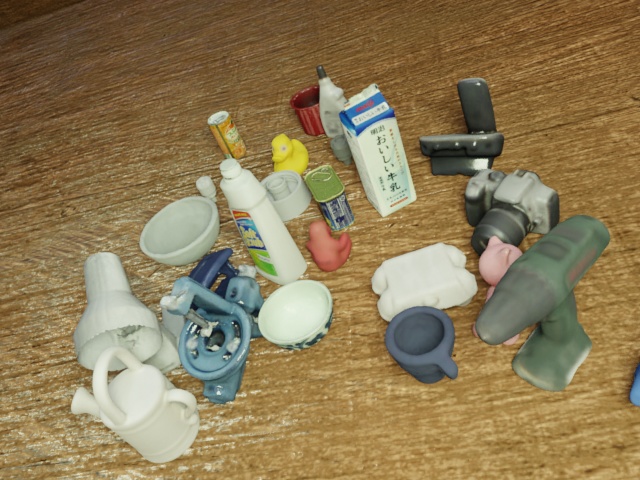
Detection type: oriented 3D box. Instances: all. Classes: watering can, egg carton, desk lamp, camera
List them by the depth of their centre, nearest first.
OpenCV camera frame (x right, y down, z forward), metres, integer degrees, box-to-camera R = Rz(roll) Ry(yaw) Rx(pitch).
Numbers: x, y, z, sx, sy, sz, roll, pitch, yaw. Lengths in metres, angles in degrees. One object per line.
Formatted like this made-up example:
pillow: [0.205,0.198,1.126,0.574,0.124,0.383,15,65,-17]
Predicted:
watering can: [-0.263,0.228,0.804,0.173,0.194,0.100,-25,42,0]
egg carton: [0.155,0.068,0.865,0.150,0.070,0.107,-19,42,6]
camera: [0.280,-0.043,0.896,0.142,0.101,0.137,23,60,40]
desk lamp: [-0.298,0.131,0.905,0.118,0.214,0.202,-26,42,-1]

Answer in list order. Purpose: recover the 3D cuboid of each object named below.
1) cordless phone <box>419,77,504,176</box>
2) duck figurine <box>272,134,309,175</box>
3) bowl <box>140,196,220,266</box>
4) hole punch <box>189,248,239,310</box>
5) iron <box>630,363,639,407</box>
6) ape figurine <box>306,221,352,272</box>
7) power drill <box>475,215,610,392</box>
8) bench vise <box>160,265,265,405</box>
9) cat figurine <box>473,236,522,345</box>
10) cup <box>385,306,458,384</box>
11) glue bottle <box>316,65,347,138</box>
cordless phone: [0.245,-0.209,1.020,0.147,0.185,0.094,-1,47,25]
duck figurine: [-0.071,-0.187,1.220,0.077,0.086,0.104,1,48,26]
bowl: [-0.264,-0.005,1.133,0.167,0.075,0.167,-13,43,13]
hole punch: [-0.198,0.070,1.013,0.100,0.091,0.109,8,51,31]
iron: [0.456,0.088,0.649,0.118,0.142,0.259,23,60,40]
ape figurine: [0.009,0.004,0.983,0.077,0.092,0.076,2,48,27]
power drill: [0.271,0.087,0.687,0.075,0.209,0.230,24,60,40]
bench vise: [-0.162,0.109,0.859,0.121,0.220,0.207,-14,43,12]
cat figurine: [0.249,0.061,0.793,0.067,0.118,0.128,6,50,30]
cup: [0.148,0.156,0.760,0.092,0.095,0.117,-34,42,-10]
glue bottle: [0.026,-0.295,1.219,0.077,0.173,0.037,7,50,31]
